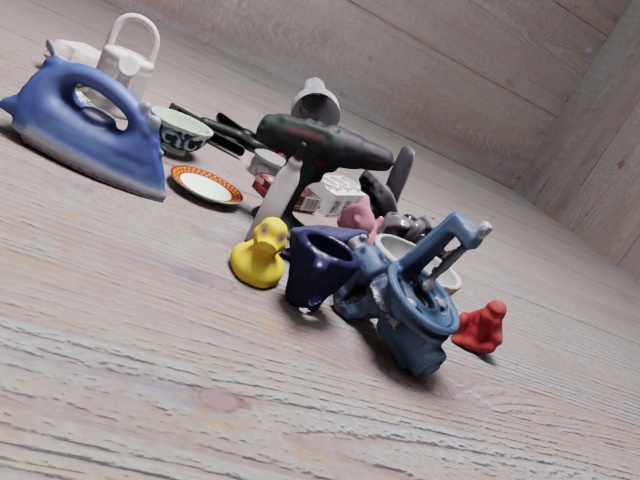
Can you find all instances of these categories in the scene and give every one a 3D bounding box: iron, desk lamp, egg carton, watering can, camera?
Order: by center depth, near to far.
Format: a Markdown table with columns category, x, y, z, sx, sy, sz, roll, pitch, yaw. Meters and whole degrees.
| category | x | y | z | sx | sy | sz | roll | pitch | yaw |
| --- | --- | --- | --- | --- | --- | --- | --- | --- | --- |
| iron | -0.319 | -0.177 | 0.843 | 0.258 | 0.141 | 0.119 | 27 | 18 | -1 |
| watering can | -0.375 | -0.341 | 1.118 | 0.101 | 0.194 | 0.172 | 8 | 27 | -46 |
| camera | 0.199 | 0.008 | 1.145 | 0.143 | 0.101 | 0.136 | 22 | 19 | -18 |
| egg carton | -0.505 | -0.373 | 1.217 | 0.107 | 0.069 | 0.150 | 29 | 18 | 2 |
| desk lamp | -0.040 | -0.300 | 1.447 | 0.118 | 0.213 | 0.203 | 21 | 20 | -19 |

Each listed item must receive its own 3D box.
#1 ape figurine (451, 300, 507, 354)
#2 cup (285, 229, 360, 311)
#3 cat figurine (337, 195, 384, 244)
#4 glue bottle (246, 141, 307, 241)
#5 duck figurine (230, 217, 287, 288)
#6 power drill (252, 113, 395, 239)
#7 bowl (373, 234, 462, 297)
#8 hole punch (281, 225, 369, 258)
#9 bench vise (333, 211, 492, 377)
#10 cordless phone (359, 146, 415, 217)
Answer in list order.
| category | x | y | z | sx | sy | sz | roll | pitch | yaw |
| --- | --- | --- | --- | --- | --- | --- | --- | --- | --- |
| ape figurine | 0.262 | 0.134 | 0.914 | 0.076 | 0.092 | 0.077 | 5 | 29 | -49 |
| cup | -0.008 | 0.050 | 0.752 | 0.091 | 0.095 | 0.118 | 28 | 18 | 0 |
| cat figurine | 0.072 | -0.022 | 1.019 | 0.067 | 0.117 | 0.128 | 39 | 21 | 31 |
| glue bottle | -0.060 | -0.073 | 0.882 | 0.037 | 0.173 | 0.078 | 26 | 18 | -3 |
| duck figurine | -0.074 | 0.007 | 0.787 | 0.077 | 0.086 | 0.104 | 25 | 19 | -7 |
| power drill | -0.017 | -0.105 | 0.970 | 0.229 | 0.208 | 0.076 | 28 | 18 | 0 |
| bowl | 0.151 | 0.062 | 0.975 | 0.167 | 0.074 | 0.167 | 25 | 19 | -9 |
| hole punch | 0.008 | 0.003 | 0.905 | 0.101 | 0.091 | 0.109 | 36 | 20 | 23 |
| bench vise | 0.115 | 0.040 | 0.754 | 0.207 | 0.219 | 0.122 | 35 | 20 | 20 |
| cordless phone | 0.164 | -0.151 | 1.385 | 0.094 | 0.185 | 0.147 | 16 | 22 | -32 |
